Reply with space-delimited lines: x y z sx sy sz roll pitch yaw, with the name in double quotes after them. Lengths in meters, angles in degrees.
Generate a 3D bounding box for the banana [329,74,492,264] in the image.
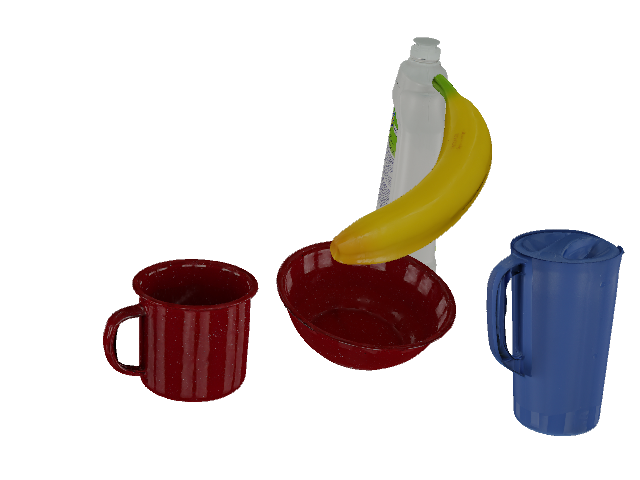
0.075 -0.040 0.741 0.070 0.037 0.197 22 49 13 "banana"

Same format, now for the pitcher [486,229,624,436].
0.289 0.116 1.323 0.149 0.243 0.144 6 18 19 "pitcher"

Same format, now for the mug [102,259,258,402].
-0.105 0.070 0.796 0.117 0.081 0.093 -9 24 -32 "mug"

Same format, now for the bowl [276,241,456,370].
0.036 0.066 0.955 0.162 0.055 0.162 8 32 -5 "bowl"

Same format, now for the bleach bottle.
0.100 -0.090 1.146 0.068 0.251 0.102 1 26 -8 "bleach bottle"
